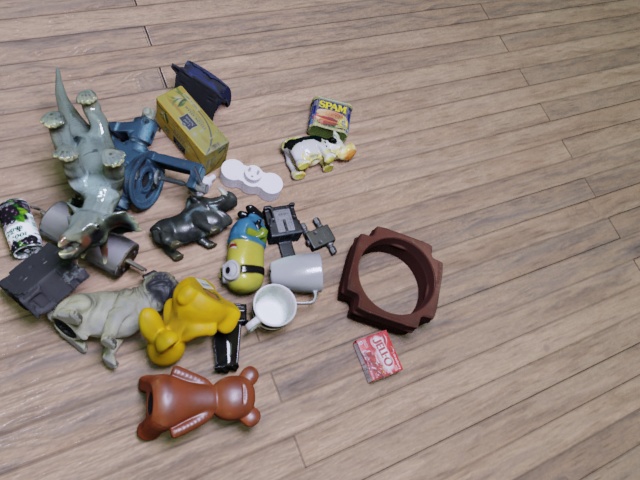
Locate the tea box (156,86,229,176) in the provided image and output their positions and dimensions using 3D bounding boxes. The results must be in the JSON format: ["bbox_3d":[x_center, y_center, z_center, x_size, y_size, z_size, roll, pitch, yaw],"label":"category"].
[{"bbox_3d":[-0.277,-0.234,1.161,0.068,0.098,0.170,-38,80,-27],"label":"tea box"}]

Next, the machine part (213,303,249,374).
[{"bbox_3d":[-0.177,0.187,1.040,0.084,0.039,0.139,9,64,-18],"label":"machine part"}]

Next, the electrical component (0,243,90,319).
[{"bbox_3d":[-0.497,0.068,0.957,0.134,0.058,0.115,16,51,39],"label":"electrical component"}]

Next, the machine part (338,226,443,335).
[{"bbox_3d":[0.150,0.088,1.149,0.201,0.087,0.201,19,62,-7],"label":"machine part"}]

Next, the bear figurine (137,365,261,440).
[{"bbox_3d":[-0.213,0.285,0.960,0.196,0.132,0.120,6,66,-33],"label":"bear figurine"}]

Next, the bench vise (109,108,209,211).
[{"bbox_3d":[-0.328,-0.152,1.085,0.241,0.128,0.223,15,70,12],"label":"bench vise"}]

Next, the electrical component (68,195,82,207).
[{"bbox_3d":[-0.473,-0.106,1.068,0.045,0.078,0.102,14,67,-41],"label":"electrical component"}]

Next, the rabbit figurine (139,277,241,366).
[{"bbox_3d":[-0.249,0.161,0.965,0.122,0.162,0.173,42,97,13],"label":"rabbit figurine"}]

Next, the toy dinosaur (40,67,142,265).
[{"bbox_3d":[-0.418,-0.135,0.982,0.131,0.192,0.405,-10,50,-19],"label":"toy dinosaur"}]

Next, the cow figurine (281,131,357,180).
[{"bbox_3d":[-0.002,-0.208,1.248,0.167,0.068,0.098,-19,68,-23],"label":"cow figurine"}]

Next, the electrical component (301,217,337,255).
[{"bbox_3d":[-0.002,-0.004,1.181,0.063,0.021,0.094,-25,76,-24],"label":"electrical component"}]

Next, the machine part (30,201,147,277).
[{"bbox_3d":[-0.439,-0.002,1.026,0.243,0.079,0.079,29,63,-1],"label":"machine part"}]

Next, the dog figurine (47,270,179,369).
[{"bbox_3d":[-0.375,0.113,0.994,0.172,0.121,0.190,35,48,-3],"label":"dog figurine"}]

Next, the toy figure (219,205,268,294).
[{"bbox_3d":[-0.148,0.021,1.097,0.089,0.082,0.180,14,62,-8],"label":"toy figure"}]

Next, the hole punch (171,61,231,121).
[{"bbox_3d":[-0.259,-0.339,1.207,0.142,0.115,0.092,36,55,1],"label":"hole punch"}]

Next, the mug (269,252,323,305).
[{"bbox_3d":[-0.050,0.081,1.105,0.107,0.080,0.109,-1,73,-5],"label":"mug"}]

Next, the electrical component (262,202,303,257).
[{"bbox_3d":[-0.078,-0.016,1.151,0.075,0.047,0.119,-6,68,-17],"label":"electrical component"}]

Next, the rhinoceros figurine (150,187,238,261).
[{"bbox_3d":[-0.251,-0.038,1.102,0.190,0.073,0.112,-30,68,-23],"label":"rhinoceros figurine"}]
